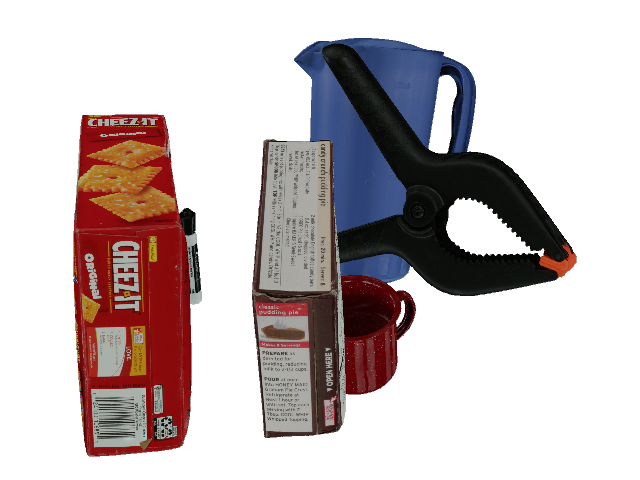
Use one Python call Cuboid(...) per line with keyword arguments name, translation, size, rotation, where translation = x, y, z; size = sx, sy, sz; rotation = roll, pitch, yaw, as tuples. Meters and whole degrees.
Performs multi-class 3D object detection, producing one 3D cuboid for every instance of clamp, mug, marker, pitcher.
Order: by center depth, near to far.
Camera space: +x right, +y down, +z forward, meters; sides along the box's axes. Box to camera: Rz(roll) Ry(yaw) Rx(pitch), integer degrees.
Cuboid(name="clamp", translation=(0.067, -0.032, 0.697), size=(0.210, 0.165, 0.036), rotation=(16, 17, 22))
Cuboid(name="mug", translation=(0.042, 0.088, 1.031), size=(0.117, 0.081, 0.093), rotation=(-26, 43, -24))
Cuboid(name="pitcher", translation=(0.059, -0.083, 1.094), size=(0.149, 0.243, 0.144), rotation=(12, 14, 32))
Cuboid(name="marker", translation=(-0.146, 0.018, 1.195), size=(0.020, 0.121, 0.020), rotation=(0, 33, 0))

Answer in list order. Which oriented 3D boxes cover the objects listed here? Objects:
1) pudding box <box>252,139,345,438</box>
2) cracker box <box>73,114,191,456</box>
Cuboid(name="pudding box", translation=(-0.010, 0.020, 0.494), size=(0.039, 0.090, 0.113), rotation=(-3, 39, 0))
Cuboid(name="cracker box", translation=(-0.132, 0.021, 0.746), size=(0.072, 0.164, 0.214), rotation=(-2, 25, -10))
